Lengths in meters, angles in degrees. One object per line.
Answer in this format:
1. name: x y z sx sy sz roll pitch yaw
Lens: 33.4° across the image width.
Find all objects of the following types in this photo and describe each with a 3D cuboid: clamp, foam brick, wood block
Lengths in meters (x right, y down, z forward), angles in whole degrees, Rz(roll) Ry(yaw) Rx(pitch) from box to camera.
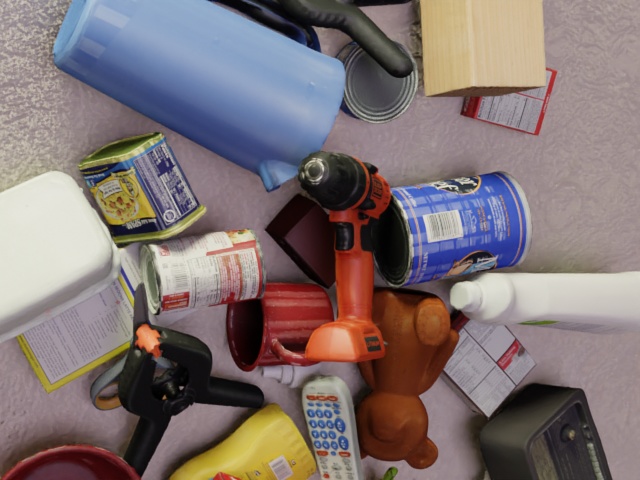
1. clamp: 0.024 -0.235 1.031 0.171 0.039 0.120 28 46 -15
2. foam brick: -0.007 0.001 1.075 0.051 0.053 0.078 -45 114 -8
3. clamp: -0.146 0.153 1.015 0.164 0.036 0.210 -35 146 -9
4. wood block: 0.156 -0.248 1.046 0.090 0.090 0.206 -4 92 -25

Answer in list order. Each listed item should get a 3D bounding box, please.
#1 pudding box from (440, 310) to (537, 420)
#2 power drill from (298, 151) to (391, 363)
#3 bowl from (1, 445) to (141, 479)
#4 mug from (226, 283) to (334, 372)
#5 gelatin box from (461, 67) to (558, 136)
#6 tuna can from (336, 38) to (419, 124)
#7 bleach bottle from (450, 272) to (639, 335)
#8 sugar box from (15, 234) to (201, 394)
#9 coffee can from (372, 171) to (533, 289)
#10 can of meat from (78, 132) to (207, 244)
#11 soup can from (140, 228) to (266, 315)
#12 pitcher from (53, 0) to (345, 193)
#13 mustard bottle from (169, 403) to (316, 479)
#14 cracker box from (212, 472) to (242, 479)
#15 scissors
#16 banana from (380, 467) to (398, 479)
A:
1. pudding box: 0.177 0.131 1.190 0.090 0.039 0.113 -46 113 -8
2. power drill: 0.022 0.016 0.973 0.057 0.184 0.187 2 86 20
3. bowl: -0.249 0.265 1.031 0.161 0.055 0.162 -5 104 -22
4. mug: -0.033 0.088 1.052 0.081 0.117 0.093 1 113 -28
5. gelatin box: 0.202 -0.157 1.140 0.089 0.030 0.073 11 99 -24
6. tuna can: 0.054 -0.161 1.074 0.086 0.034 0.086 -5 103 -22
7. bleach bottle: 0.245 0.064 1.143 0.250 0.103 0.068 5 76 -36
8. sugar box: -0.202 0.060 1.011 0.176 0.048 0.093 -29 110 -18
9. coffee can: 0.132 -0.012 1.103 0.140 0.103 0.103 -10 105 -21
10. can of meat: -0.164 -0.047 0.972 0.057 0.102 0.084 -41 114 -39
11. soup can: -0.108 0.029 0.982 0.102 0.069 0.068 -9 105 -21
12. pitcher: -0.107 -0.162 0.965 0.242 0.149 0.145 25 107 -22
13. mustard bottle: -0.101 0.254 1.088 0.191 0.058 0.096 -33 129 -13
14. cracker box: -0.069 0.339 1.078 0.164 0.072 0.213 -52 133 3
15. scissors: -0.182 0.107 0.986 0.096 0.016 0.202 -21 146 -5
16. banana: 0.118 0.316 1.196 0.197 0.070 0.037 38 48 -29
